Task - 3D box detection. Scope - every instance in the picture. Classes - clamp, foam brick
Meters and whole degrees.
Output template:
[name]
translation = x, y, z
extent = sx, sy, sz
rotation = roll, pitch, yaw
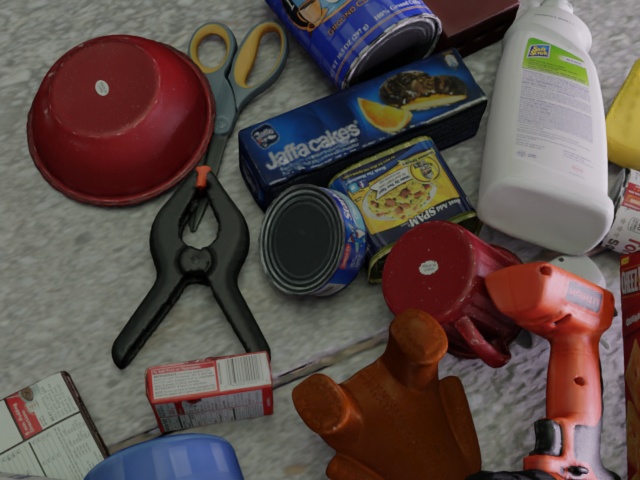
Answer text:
[clamp]
translation = -0.105, 0.027, 0.834
extent = 0.120, 0.039, 0.171
rotation = -4, 68, -9
[foam brick]
translation = 0.127, -0.196, 0.934
extent = 0.078, 0.053, 0.051
rotation = -28, 70, -13

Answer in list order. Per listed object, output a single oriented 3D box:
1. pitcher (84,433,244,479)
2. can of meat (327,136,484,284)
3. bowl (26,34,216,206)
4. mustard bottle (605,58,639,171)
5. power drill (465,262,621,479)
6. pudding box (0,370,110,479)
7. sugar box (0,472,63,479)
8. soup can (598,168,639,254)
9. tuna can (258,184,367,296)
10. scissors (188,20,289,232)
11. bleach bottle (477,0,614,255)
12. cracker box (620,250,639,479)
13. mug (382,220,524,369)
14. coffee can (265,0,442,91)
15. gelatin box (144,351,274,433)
[pitcher]
translation = -0.071, 0.249, 0.681
extent = 0.149, 0.145, 0.243
rotation = -16, 64, -6
[can of meat]
translation = 0.066, -0.025, 0.853
extent = 0.102, 0.057, 0.084
rotation = -23, 67, -12
[bowl]
translation = -0.169, -0.111, 0.874
extent = 0.162, 0.055, 0.162
rotation = -2, 67, 4
[mustard bottle]
translation = 0.331, -0.073, 0.883
extent = 0.192, 0.058, 0.096
rotation = 28, 62, 10
[power drill]
translation = 0.150, 0.114, 0.713
extent = 0.057, 0.184, 0.187
rotation = -14, 65, 40
[pudding box]
translation = -0.214, 0.159, 0.770
extent = 0.113, 0.039, 0.090
rotation = -28, 71, -11
[sugar box]
translation = -0.248, 0.198, 0.709
extent = 0.176, 0.048, 0.093
rotation = 1, 81, 22
[soup can]
translation = 0.279, -0.011, 0.848
extent = 0.102, 0.068, 0.068
rotation = 20, 67, 7
[tuna can]
translation = -0.005, 0.001, 0.825
extent = 0.086, 0.033, 0.086
rotation = -6, 81, 39
[scissors]
translation = -0.096, -0.109, 0.907
extent = 0.096, 0.016, 0.201
rotation = 25, 73, 16
[bleach bottle]
translation = 0.192, -0.110, 0.875
extent = 0.102, 0.068, 0.250
rotation = 18, 51, -3
[cracker box]
translation = 0.306, 0.114, 0.763
extent = 0.164, 0.072, 0.214
rotation = 1, 83, -1
[mug]
translation = 0.103, 0.044, 0.785
extent = 0.093, 0.081, 0.117
rotation = -37, 54, 20
[coffee can]
translation = 0.020, -0.200, 0.904
extent = 0.102, 0.103, 0.140
rotation = -32, 71, -15
[gelatin box]
translation = -0.079, 0.110, 0.777
extent = 0.089, 0.073, 0.030
rotation = -8, 65, -5
